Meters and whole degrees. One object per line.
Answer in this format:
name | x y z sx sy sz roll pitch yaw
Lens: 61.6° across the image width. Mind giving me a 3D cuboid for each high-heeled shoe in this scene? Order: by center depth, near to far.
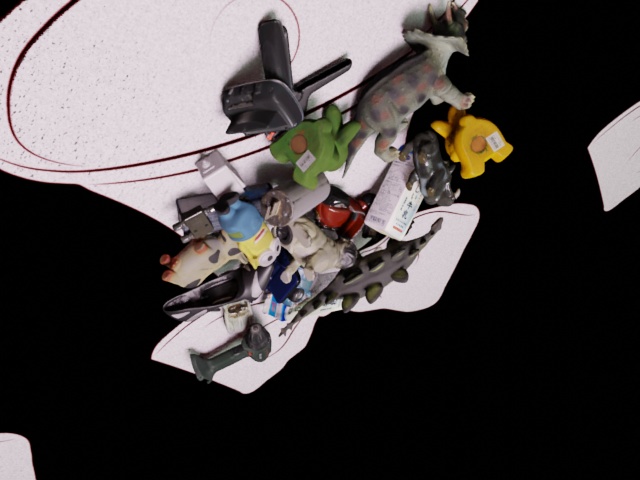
high-heeled shoe | -0.221 0.103 1.151 0.145 0.086 0.249 14 136 -45

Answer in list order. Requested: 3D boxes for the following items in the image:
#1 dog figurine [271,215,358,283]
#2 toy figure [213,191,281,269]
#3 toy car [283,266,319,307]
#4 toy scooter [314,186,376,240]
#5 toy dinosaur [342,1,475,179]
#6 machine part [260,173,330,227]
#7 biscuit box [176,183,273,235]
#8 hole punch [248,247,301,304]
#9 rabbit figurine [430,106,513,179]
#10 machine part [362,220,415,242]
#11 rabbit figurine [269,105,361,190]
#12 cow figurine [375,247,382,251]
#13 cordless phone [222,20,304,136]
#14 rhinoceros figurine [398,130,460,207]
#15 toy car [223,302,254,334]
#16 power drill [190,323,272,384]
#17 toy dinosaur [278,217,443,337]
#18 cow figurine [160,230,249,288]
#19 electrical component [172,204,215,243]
dog figurine | -0.005 -0.002 1.188 0.190 0.121 0.172 -23 111 -46
toy figure | -0.143 -0.021 1.065 0.082 0.089 0.180 -39 129 -3
toy car | -0.052 0.073 1.295 0.103 0.109 0.161 -5 120 -50
toy scooter | 0.051 -0.052 1.253 0.184 0.075 0.135 3 128 -39
toy dinosaur | 0.156 -0.288 1.068 0.405 0.131 0.192 -39 126 14
machine part | -0.047 -0.088 1.093 0.243 0.079 0.079 -41 159 -56
biscuit box | -0.188 -0.063 1.104 0.203 0.059 0.062 -13 133 -20
hole punch | -0.119 0.076 1.226 0.092 0.116 0.142 0 141 -37
rabbit figurine | 0.322 -0.219 1.214 0.122 0.173 0.162 -43 95 4
machine part | 0.173 -0.039 1.366 0.139 0.039 0.084 -6 124 -24
rabbit figurine | 0.003 -0.191 1.076 0.159 0.121 0.170 -56 160 16
cow figurine | 0.171 0.073 1.426 0.167 0.098 0.068 -32 132 -1
cordless phone | -0.110 -0.278 0.935 0.089 0.147 0.184 -18 105 -50
rhinoceros figurine | 0.242 -0.147 1.167 0.112 0.073 0.190 -48 127 -27
toy car | -0.203 0.161 1.310 0.073 0.056 0.201 -17 136 -17
power drill | -0.222 0.283 1.371 0.207 0.086 0.231 -29 158 -6
toy dinosaur | 0.100 0.087 1.285 0.471 0.198 0.105 -36 97 11
cow figurine | -0.231 0.032 1.150 0.195 0.086 0.127 -38 140 10
electrical component | -0.236 -0.033 1.042 0.094 0.021 0.063 -30 137 -5
